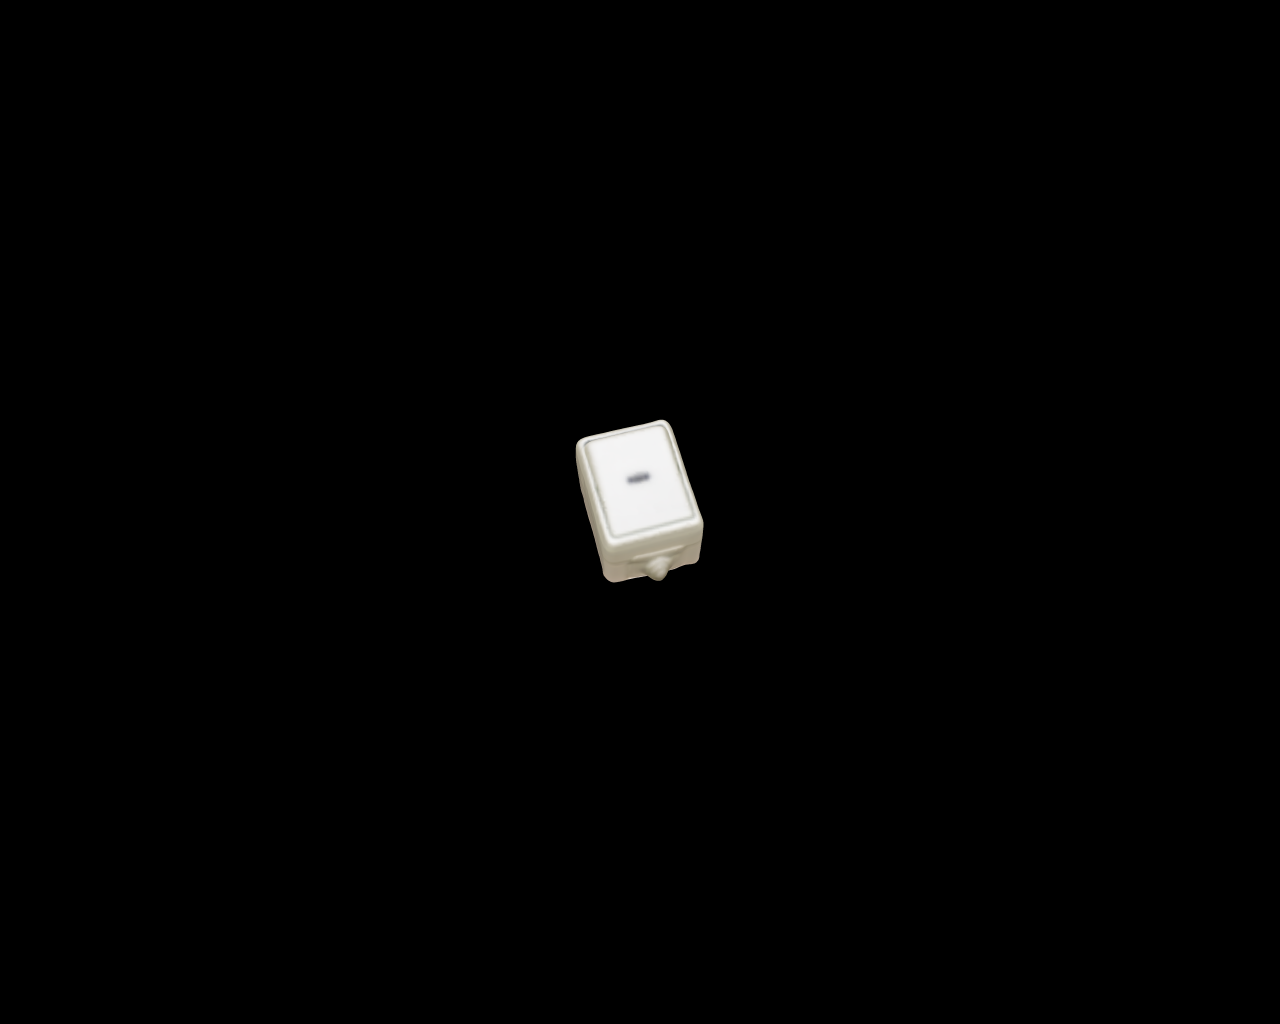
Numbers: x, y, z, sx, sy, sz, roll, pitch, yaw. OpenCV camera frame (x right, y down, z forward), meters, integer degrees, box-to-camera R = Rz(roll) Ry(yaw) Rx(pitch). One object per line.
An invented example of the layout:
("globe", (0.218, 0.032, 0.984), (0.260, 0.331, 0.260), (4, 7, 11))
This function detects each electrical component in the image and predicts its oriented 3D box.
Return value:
("electrical component", (0.001, -0.003, 0.650), (0.062, 0.096, 0.061), (-13, -28, -7))
